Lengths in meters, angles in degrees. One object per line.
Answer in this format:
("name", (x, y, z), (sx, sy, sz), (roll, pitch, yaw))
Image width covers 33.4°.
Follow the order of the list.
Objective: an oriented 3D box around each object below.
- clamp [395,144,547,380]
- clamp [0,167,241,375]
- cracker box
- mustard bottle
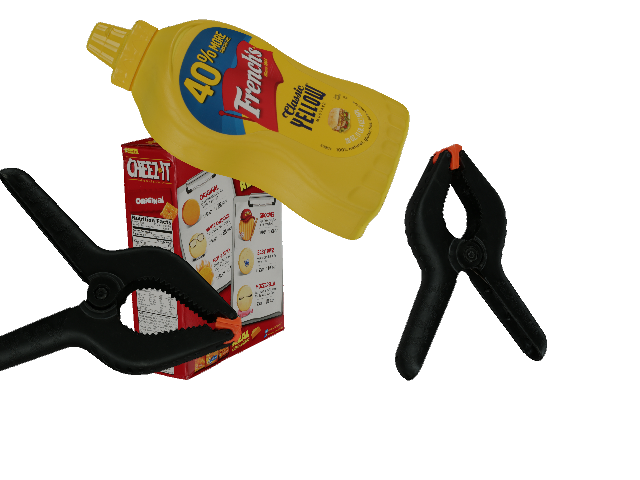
("clamp", (0.094, 0.019, 0.777), (0.120, 0.171, 0.039), (-15, -3, -27))
("clamp", (-0.159, 0.033, 0.767), (0.210, 0.164, 0.036), (6, -19, -2))
("cracker box", (-0.107, 0.003, 1.008), (0.072, 0.214, 0.163), (7, 16, 31))
("mustard bottle", (-0.046, -0.079, 0.629), (0.191, 0.096, 0.058), (25, -35, -7))
